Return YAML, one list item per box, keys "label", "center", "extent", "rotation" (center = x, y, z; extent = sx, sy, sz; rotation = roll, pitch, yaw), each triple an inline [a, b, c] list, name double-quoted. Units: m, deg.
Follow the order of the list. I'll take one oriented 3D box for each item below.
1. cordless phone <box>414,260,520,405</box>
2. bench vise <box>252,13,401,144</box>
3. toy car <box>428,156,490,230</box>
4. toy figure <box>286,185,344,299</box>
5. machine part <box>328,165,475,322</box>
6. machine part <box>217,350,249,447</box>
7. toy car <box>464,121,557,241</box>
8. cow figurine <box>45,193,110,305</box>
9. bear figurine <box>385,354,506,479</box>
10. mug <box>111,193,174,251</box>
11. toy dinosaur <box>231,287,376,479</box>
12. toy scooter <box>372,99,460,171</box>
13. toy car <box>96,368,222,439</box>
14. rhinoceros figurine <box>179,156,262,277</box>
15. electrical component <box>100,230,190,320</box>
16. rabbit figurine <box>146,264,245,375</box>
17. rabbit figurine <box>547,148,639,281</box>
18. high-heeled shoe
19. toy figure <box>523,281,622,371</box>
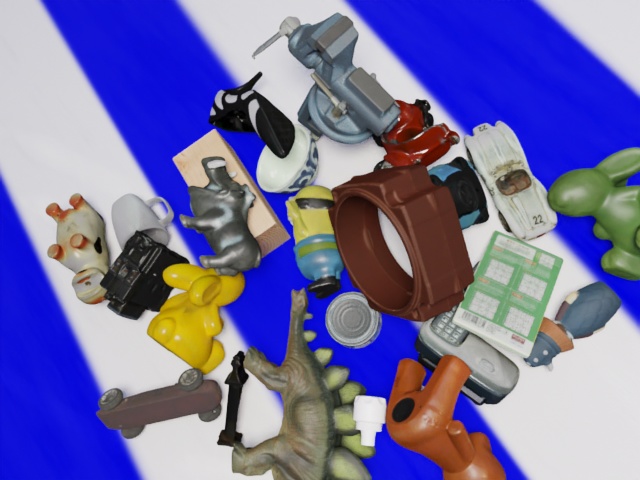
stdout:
- label: "cordless phone"
  center: [0.236, 0.128, 0.771]
  extent: [0.147, 0.088, 0.184]
  rotation: [34, 71, 19]
- label: "bench vise"
  center: [0.008, -0.225, 0.831]
  extent: [0.223, 0.240, 0.129]
  rotation: [32, 70, -7]
- label: "toy car"
  center: [0.177, -0.053, 0.811]
  extent: [0.103, 0.161, 0.109]
  rotation: [-23, 93, 48]
- label: "toy figure"
  center: [-0.001, -0.001, 0.857]
  extent: [0.089, 0.082, 0.180]
  rotation: [-10, 65, -9]
- label: "machine part"
  center: [0.102, 0.005, 0.745]
  extent: [0.087, 0.202, 0.200]
  rotation: [-24, 103, -26]
- label: "machine part"
  center: [-0.132, 0.244, 0.828]
  extent: [0.039, 0.084, 0.138]
  rotation: [7, 85, -8]
- label: "toy car"
  center: [0.290, -0.094, 0.825]
  extent: [0.073, 0.056, 0.202]
  rotation: [-23, 72, 6]
- label: "cow figurine"
  center: [-0.404, 0.028, 0.932]
  extent: [0.085, 0.127, 0.195]
  rotation: [-27, 57, 4]
- label: "bear figurine"
  center: [0.182, 0.258, 0.708]
  extent: [0.195, 0.120, 0.132]
  rotation: [40, 57, -16]
- label: "mug"
  center: [-0.314, -0.037, 0.940]
  extent: [0.109, 0.080, 0.107]
  rotation: [-41, 61, 6]
- label: "toy dinosaur"
  center: [-0.022, 0.304, 0.767]
  extent: [0.199, 0.105, 0.471]
  rotation: [1, 82, 10]
- label: "toy scooter"
  center: [0.146, -0.164, 0.841]
  extent: [0.135, 0.075, 0.184]
  rotation: [-21, 47, 23]
- label: "toy car"
  center: [-0.251, 0.255, 0.844]
  extent: [0.202, 0.089, 0.053]
  rotation: [-15, 35, 11]
- label: "rhinoceros figurine"
  center: [-0.146, -0.038, 0.807]
  extent: [0.112, 0.073, 0.190]
  rotation: [-24, 71, 6]
- label: "electrical component"
  center: [-0.292, 0.065, 0.887]
  extent: [0.058, 0.114, 0.134]
  rotation: [28, 83, 23]
- label: "rabbit figurine"
  center: [-0.192, 0.100, 0.851]
  extent: [0.122, 0.162, 0.173]
  rotation: [28, 65, 31]
- label: "rabbit figurine"
  center: [0.411, -0.054, 0.746]
  extent: [0.170, 0.121, 0.159]
  rotation: [29, 71, 9]
- label: "high-heeled shoe"
  center: [-0.128, -0.185, 0.899]
  extent: [0.145, 0.086, 0.249]
  rotation: [-40, 44, 23]
- label: "toy figure"
  center: [0.348, 0.122, 0.754]
  extent: [0.154, 0.057, 0.064]
  rotation: [-40, 64, 6]
